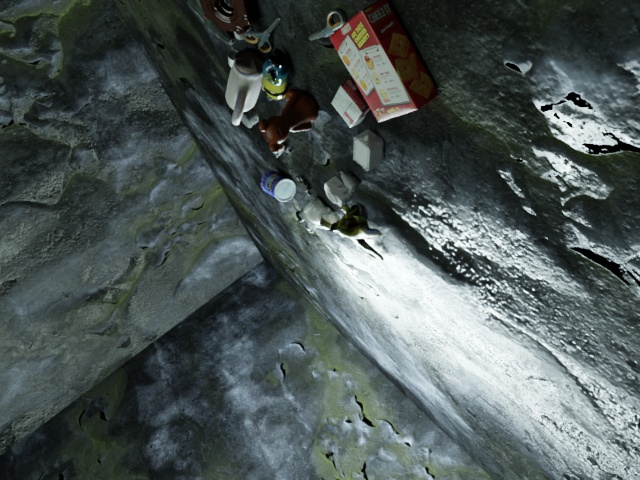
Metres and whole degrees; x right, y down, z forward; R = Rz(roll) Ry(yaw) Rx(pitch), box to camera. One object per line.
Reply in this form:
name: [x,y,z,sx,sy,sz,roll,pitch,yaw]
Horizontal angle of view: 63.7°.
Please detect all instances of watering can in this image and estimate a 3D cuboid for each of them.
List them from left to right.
watering can: [-0.242,-0.522,1.672,0.356,0.104,0.219,-90,19,-46]

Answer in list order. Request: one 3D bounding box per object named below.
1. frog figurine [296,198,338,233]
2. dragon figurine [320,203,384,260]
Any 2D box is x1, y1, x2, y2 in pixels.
frog figurine: [0.006,-0.102,2.033,0.158,0.125,0.136,-14,107,35]
dragon figurine: [0.149,-0.013,1.804,0.239,0.122,0.415,42,176,-33]
